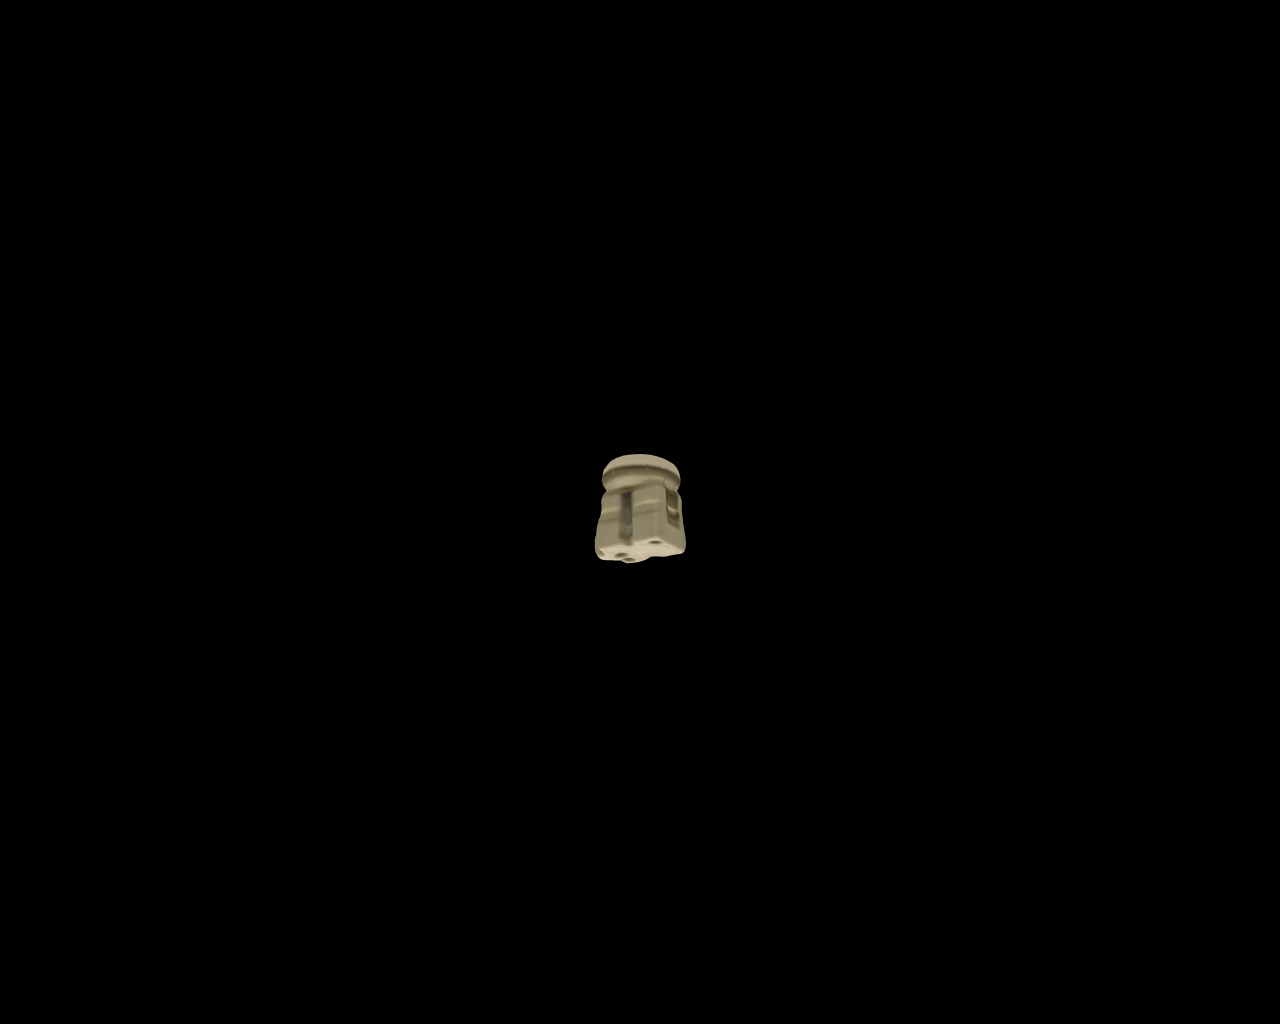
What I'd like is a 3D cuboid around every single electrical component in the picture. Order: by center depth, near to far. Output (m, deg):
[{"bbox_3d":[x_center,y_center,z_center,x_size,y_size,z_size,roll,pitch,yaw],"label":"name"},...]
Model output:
[{"bbox_3d":[0.001,-0.003,0.650,0.066,0.055,0.048,-11,-23,27],"label":"electrical component"}]
